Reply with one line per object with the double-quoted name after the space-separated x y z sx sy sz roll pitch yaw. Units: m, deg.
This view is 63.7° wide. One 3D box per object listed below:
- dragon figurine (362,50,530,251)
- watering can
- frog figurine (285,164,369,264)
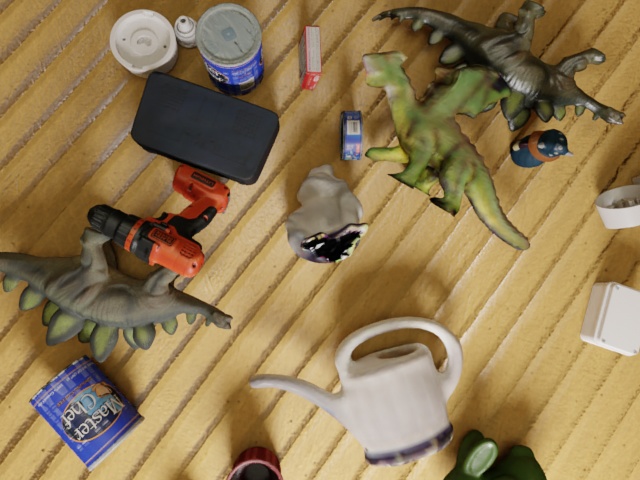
0.232 -0.175 0.860 0.409 0.123 0.241 29 98 -7 "dragon figurine"
0.078 0.256 0.833 0.348 0.103 0.225 -17 86 -7 "watering can"
0.003 -0.044 0.879 0.137 0.120 0.163 -24 51 2 "frog figurine"
